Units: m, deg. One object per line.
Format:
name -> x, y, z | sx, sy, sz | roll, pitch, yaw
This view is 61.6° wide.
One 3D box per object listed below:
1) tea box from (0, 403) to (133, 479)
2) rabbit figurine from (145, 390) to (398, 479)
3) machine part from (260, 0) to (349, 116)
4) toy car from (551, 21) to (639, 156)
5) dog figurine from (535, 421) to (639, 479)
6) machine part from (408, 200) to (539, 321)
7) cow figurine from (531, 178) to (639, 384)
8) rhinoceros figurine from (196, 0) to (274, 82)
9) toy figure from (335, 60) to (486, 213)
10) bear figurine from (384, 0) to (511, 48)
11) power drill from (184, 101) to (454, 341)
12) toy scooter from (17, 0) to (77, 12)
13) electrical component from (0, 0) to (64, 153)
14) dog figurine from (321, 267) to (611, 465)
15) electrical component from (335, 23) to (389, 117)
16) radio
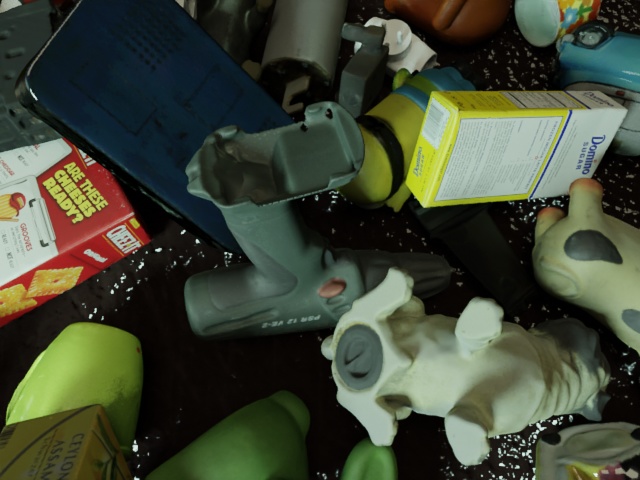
tea box -> -0.155, 0.205, 0.343 | 0.068, 0.169, 0.098 | -11, 25, -4
rabbit figurine -> -0.017, 0.207, 0.383 | 0.159, 0.121, 0.170 | -29, 65, -29
machine part -> -0.012, -0.233, 0.567 | 0.079, 0.079, 0.243 | 8, 71, 3
toy car -> 0.297, -0.136, 0.517 | 0.162, 0.109, 0.103 | 22, 88, 17
dog figurine -> 0.228, 0.262, 0.365 | 0.109, 0.191, 0.219 | -14, 99, 13
machine part -> 0.147, 0.006, 0.494 | 0.084, 0.039, 0.139 | -24, 70, -18
cow figurine -> 0.266, 0.052, 0.445 | 0.195, 0.085, 0.127 | 32, 60, -3
rhinoceros figurine -> -0.092, -0.222, 0.551 | 0.073, 0.112, 0.190 | 8, 80, -13
toy figure -> 0.079, -0.106, 0.510 | 0.180, 0.089, 0.082 | -41, 51, -10
bear figurine -> 0.150, -0.285, 0.523 | 0.120, 0.195, 0.132 | -39, 73, -10
power drill -> -0.001, -0.001, 0.412 | 0.232, 0.207, 0.086 | -13, 58, -3
toy scooter -> -0.195, -0.268, 0.516 | 0.135, 0.075, 0.184 | 35, 76, 13
electrical component -> -0.256, -0.145, 0.472 | 0.134, 0.058, 0.115 | -20, 69, -8
dog figurine -> 0.118, 0.098, 0.430 | 0.173, 0.190, 0.121 | 18, 93, 45
electrical component -> 0.036, -0.161, 0.531 | 0.045, 0.102, 0.078 | 25, 61, 13
radio -> -0.117, -0.096, 0.449 | 0.229, 0.073, 0.131 | 41, 74, -29
